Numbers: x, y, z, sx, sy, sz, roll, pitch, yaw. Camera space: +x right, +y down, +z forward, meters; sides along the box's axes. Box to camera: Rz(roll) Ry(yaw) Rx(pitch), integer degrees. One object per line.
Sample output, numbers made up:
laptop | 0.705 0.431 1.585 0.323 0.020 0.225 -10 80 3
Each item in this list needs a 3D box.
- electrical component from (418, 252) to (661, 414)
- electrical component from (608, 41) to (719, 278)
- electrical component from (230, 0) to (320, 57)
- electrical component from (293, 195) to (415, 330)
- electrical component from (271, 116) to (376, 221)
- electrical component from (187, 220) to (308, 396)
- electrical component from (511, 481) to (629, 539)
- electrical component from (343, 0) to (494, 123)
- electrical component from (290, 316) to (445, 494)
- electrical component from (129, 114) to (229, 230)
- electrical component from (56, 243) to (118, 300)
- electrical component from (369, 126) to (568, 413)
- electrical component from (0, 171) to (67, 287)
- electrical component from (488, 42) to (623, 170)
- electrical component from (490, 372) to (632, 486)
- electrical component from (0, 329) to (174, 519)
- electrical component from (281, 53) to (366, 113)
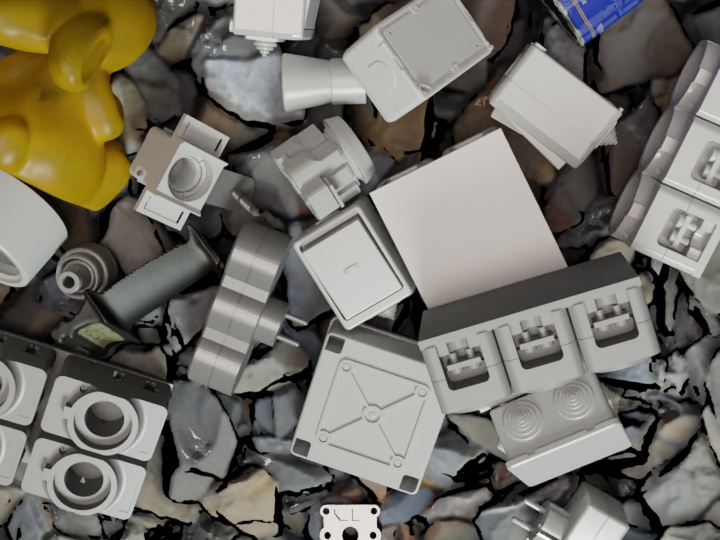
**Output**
electrical component | 0.122 0.046 0.745 0.150 0.089 0.061 -17 99 9
electrical component | 0.240 -0.081 0.770 0.062 0.089 0.150 24 103 0
electrical component | -0.057 -0.204 0.788 0.061 0.061 0.096 7 103 4
electrical component | 0.000 0.000 0.826 0.062 0.061 0.096 -31 97 11
electrical component | -0.026 -0.079 0.809 0.057 0.078 0.058 -35 132 -4
electrical component | -0.078 0.037 0.846 0.074 0.052 0.138 22 103 1
electrical component | 0.159 0.210 0.862 0.076 0.047 0.083 30 103 -1
electrical component | 0.044 -0.159 0.780 0.096 0.061 0.061 -39 97 -30
electrical component | 0.012 0.106 0.850 0.109 0.056 0.108 18 103 2
electrical component | -0.141 -0.077 0.817 0.042 0.064 0.081 27 94 -41
electrical component | -0.219 0.003 0.849 0.043 0.062 0.043 1 102 5
electrical component | 0.099 -0.003 0.816 0.105 0.060 0.186 -26 98 10
electrical component | -0.286 -0.030 0.818 0.108 0.108 0.060 29 65 -1
electrical component | 0.144 -0.114 0.787 0.096 0.061 0.061 37 103 -3
electrical component | 0.153 0.120 0.819 0.100 0.099 0.048 -24 64 10
electrical component | -0.257 0.120 0.859 0.186 0.060 0.105 19 104 -11
electrical component | -0.025 -0.142 0.809 0.065 0.044 0.044 -2 102 1
